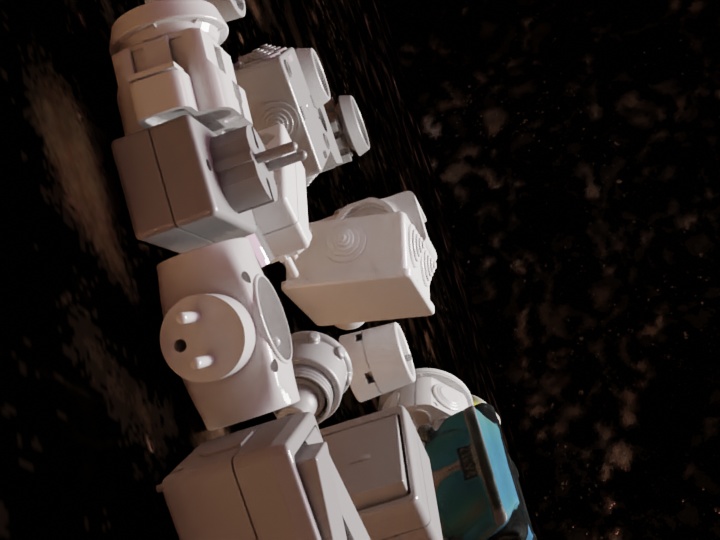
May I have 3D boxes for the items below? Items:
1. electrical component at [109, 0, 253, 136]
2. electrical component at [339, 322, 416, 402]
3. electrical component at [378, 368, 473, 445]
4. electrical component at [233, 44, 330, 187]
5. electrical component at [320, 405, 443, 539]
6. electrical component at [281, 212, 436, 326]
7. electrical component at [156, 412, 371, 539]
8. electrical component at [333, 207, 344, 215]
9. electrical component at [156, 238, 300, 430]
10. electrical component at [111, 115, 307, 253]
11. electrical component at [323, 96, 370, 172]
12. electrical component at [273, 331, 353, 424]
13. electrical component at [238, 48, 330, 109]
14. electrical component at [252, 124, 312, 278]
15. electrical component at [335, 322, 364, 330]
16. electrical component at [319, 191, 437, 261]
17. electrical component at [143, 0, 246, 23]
[{"bbox_3d":[-0.087,-0.092,0.512,0.078,0.058,0.057,27,48,-78],"label":"electrical component"},{"bbox_3d":[0.014,0.072,0.853,0.055,0.047,0.055,-18,90,-82],"label":"electrical component"},{"bbox_3d":[0.054,0.126,0.892,0.051,0.080,0.080,-83,154,-60],"label":"electrical component"},{"bbox_3d":[-0.058,-0.108,0.759,0.099,0.048,0.099,-80,152,-74],"label":"electrical component"},{"bbox_3d":[0.008,0.126,0.644,0.096,0.062,0.061,-97,166,-55],"label":"electrical component"},{"bbox_3d":[0.000,0.000,0.744,0.099,0.100,0.048,53,33,-66],"label":"electrical component"},{"bbox_3d":[-0.030,0.112,0.429,0.062,0.061,0.096,-38,110,-81],"label":"electrical component"},{"bbox_3d":[-0.001,-0.027,0.981,0.043,0.043,0.062,36,38,-76],"label":"electrical component"},{"bbox_3d":[-0.061,0.028,0.463,0.079,0.044,0.077,2,70,-81],"label":"electrical component"},{"bbox_3d":[-0.062,-0.043,0.496,0.066,0.077,0.047,29,44,-78],"label":"electrical component"},{"bbox_3d":[-0.026,-0.125,0.981,0.078,0.057,0.058,-97,166,-52],"label":"electrical component"},{"bbox_3d":[-0.031,0.066,0.586,0.062,0.048,0.048,-74,145,-64],"label":"electrical component"},{"bbox_3d":[-0.056,-0.141,0.826,0.048,0.055,0.066,-87,157,-68],"label":"electrical component"},{"bbox_3d":[-0.052,-0.029,0.635,0.083,0.047,0.075,-97,166,-53],"label":"electrical component"},{"bbox_3d":[-0.012,0.024,0.818,0.046,0.040,0.040,66,8,-74],"label":"electrical component"},{"bbox_3d":[0.011,-0.024,0.892,0.055,0.089,0.050,54,20,-65],"label":"electrical component"},{"bbox_3d":[-0.099,-0.166,0.625,0.055,0.047,0.055,-18,90,-82],"label":"electrical component"}]
